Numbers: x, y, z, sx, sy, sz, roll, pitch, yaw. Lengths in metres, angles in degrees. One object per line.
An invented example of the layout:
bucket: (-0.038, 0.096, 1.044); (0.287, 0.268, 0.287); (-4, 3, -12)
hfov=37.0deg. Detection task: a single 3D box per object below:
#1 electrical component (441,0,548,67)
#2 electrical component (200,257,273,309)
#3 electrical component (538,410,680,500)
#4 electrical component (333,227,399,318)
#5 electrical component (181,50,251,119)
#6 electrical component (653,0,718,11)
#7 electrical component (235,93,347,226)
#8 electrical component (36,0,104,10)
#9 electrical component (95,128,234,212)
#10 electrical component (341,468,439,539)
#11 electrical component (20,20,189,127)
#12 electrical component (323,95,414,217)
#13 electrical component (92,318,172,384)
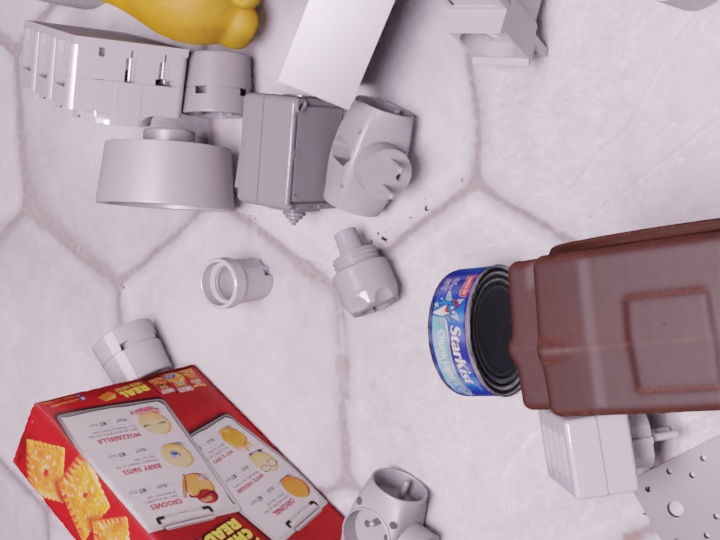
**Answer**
electrical component: (0.089, -0.168, 0.685); (0.042, 0.081, 0.063); (11, 78, 35)
electrical component: (-0.097, 0.009, 0.851); (0.040, 0.046, 0.040); (4, 97, 36)
electrical component: (0.158, 0.106, 0.664); (0.076, 0.083, 0.047); (-9, 89, -2)
electrical component: (0.000, 0.000, 0.782); (0.043, 0.043, 0.062); (-30, 75, 34)
electrical component: (-0.112, -0.145, 0.843); (0.055, 0.055, 0.047); (4, 93, 36)
electrical component: (0.177, -0.174, 0.612); (0.043, 0.081, 0.043); (4, 97, 36)
electrical component: (-0.053, -0.082, 0.800); (0.061, 0.062, 0.096); (12, 102, 37)
electrical component: (-0.257, -0.280, 0.943); (0.099, 0.064, 0.099); (9, 102, 49)
electrical component: (-0.152, -0.080, 0.848); (0.108, 0.108, 0.060); (4, 91, 36)
electrical component: (0.030, 0.197, 0.779); (0.079, 0.044, 0.077); (30, 111, 29)
electrical component: (-0.208, -0.157, 0.859); (0.150, 0.089, 0.061); (28, 113, 55)
electrical component: (0.012, -0.074, 0.754); (0.079, 0.043, 0.077); (51, 126, 58)
electrical component: (-0.195, 0.076, 0.925); (0.055, 0.055, 0.047); (-39, 76, 32)
